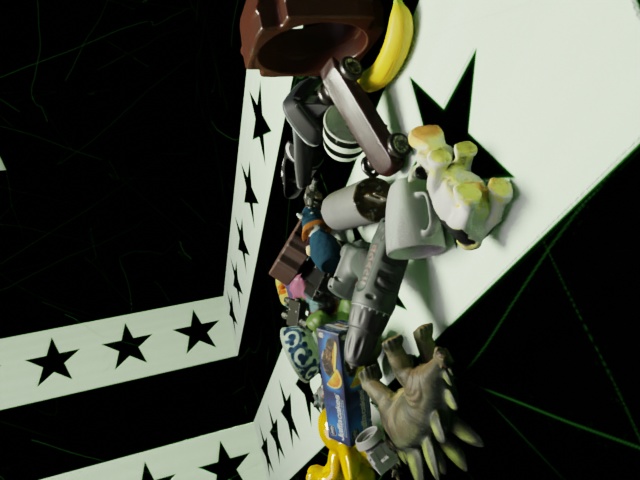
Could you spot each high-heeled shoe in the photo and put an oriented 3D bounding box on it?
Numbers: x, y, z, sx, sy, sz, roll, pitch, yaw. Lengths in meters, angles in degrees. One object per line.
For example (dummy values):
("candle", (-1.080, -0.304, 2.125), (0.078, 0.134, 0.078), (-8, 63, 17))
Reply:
("high-heeled shoe", (-0.051, -0.141, 1.189), (0.249, 0.086, 0.145), (-100, 26, -74))

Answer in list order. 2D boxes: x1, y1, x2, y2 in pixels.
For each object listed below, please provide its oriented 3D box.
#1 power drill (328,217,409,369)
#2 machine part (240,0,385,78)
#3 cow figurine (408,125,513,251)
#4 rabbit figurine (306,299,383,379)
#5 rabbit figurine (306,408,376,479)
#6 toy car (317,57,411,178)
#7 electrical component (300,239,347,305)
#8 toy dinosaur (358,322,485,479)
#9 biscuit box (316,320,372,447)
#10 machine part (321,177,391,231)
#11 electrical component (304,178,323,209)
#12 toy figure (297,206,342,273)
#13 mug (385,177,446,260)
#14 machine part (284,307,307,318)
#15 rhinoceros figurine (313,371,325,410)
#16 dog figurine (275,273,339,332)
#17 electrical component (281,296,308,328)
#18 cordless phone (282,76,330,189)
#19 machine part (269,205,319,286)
("power drill", (0.070, 0.075, 0.869), (0.207, 0.086, 0.232), (-177, 107, -85))
("machine part", (-0.017, -0.333, 0.837), (0.201, 0.201, 0.087), (160, 102, -72))
("cow figurine", (0.160, -0.069, 0.665), (0.098, 0.068, 0.167), (90, 161, -45))
("rabbit figurine", (0.058, 0.198, 1.008), (0.170, 0.121, 0.159), (-179, 77, -72))
("rabbit figurine", (0.041, 0.403, 1.007), (0.162, 0.122, 0.173), (1, 104, 63))
("toy car", (0.068, -0.190, 0.830), (0.202, 0.053, 0.089), (59, 150, 4))
("electrical component", (0.015, 0.061, 1.084), (0.134, 0.058, 0.115), (-67, 20, -1))
("toy dinosaur", (0.143, 0.273, 0.829), (0.470, 0.105, 0.199), (95, 154, -58))
("biscuit box", (0.043, 0.244, 0.921), (0.063, 0.059, 0.202), (1, 101, 50))
("machine part", (0.064, -0.059, 0.936), (0.243, 0.079, 0.079), (167, 94, -71))
("electrical component", (-0.021, -0.083, 1.223), (0.102, 0.045, 0.078), (118, 137, -61))
("toy figure", (-0.003, -0.004, 1.022), (0.057, 0.064, 0.155), (-56, 38, 29))
("mug", (0.130, -0.036, 0.745), (0.109, 0.081, 0.107), (114, 152, -70))
("machine part", (-0.029, 0.210, 1.338), (0.139, 0.039, 0.084), (33, 147, 21))
("rhinoceros figurine", (0.037, 0.343, 1.165), (0.073, 0.112, 0.190), (-128, 26, -60))
("dog figurine", (-0.019, 0.139, 1.239), (0.191, 0.108, 0.219), (98, 152, -42))
("electrical component", (-0.051, 0.157, 1.166), (0.094, 0.021, 0.063), (14, 98, 51))
("cordless phone", (-0.012, -0.198, 1.015), (0.147, 0.089, 0.184), (-64, -19, -50))
("machine part", (-0.047, 0.011, 1.141), (0.179, 0.056, 0.179), (-60, 4, 6))
